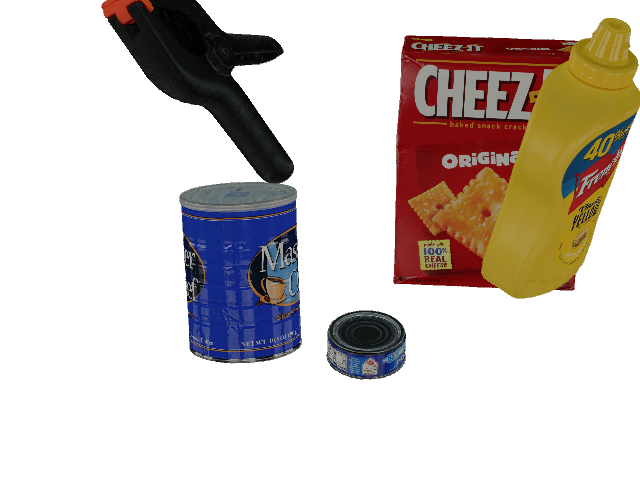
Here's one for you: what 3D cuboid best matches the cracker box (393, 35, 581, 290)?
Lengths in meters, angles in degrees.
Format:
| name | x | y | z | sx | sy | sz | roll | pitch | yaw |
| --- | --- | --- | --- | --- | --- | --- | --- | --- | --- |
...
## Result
| name | x | y | z | sx | sy | sz | roll | pitch | yaw |
| --- | --- | --- | --- | --- | --- | --- | --- | --- | --- |
| cracker box | 0.148 | -0.065 | 0.932 | 0.164 | 0.214 | 0.072 | 3 | 24 | 6 |

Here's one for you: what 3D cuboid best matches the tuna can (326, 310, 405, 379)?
| name | x | y | z | sx | sy | sz | roll | pitch | yaw |
| --- | --- | --- | --- | --- | --- | --- | --- | --- | --- |
| tuna can | 0.049 | 0.111 | 1.148 | 0.086 | 0.034 | 0.086 | 0 | 29 | 0 |

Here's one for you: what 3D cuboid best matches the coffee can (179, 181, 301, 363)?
| name | x | y | z | sx | sy | sz | roll | pitch | yaw |
| --- | --- | --- | --- | --- | --- | --- | --- | --- | --- |
| coffee can | -0.070 | 0.026 | 0.947 | 0.103 | 0.140 | 0.103 | -2 | 13 | 0 |

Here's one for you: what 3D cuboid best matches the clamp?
| name | x | y | z | sx | sy | sz | roll | pitch | yaw |
| --- | --- | --- | --- | --- | --- | --- | --- | --- | --- |
| clamp | -0.072 | -0.108 | 0.708 | 0.039 | 0.120 | 0.171 | -30 | -28 | 28 |

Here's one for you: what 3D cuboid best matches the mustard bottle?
| name | x | y | z | sx | sy | sz | roll | pitch | yaw |
| --- | --- | --- | --- | --- | --- | --- | --- | --- | --- |
| mustard bottle | 0.163 | -0.056 | 0.695 | 0.096 | 0.192 | 0.058 | -28 | 52 | -37 |
